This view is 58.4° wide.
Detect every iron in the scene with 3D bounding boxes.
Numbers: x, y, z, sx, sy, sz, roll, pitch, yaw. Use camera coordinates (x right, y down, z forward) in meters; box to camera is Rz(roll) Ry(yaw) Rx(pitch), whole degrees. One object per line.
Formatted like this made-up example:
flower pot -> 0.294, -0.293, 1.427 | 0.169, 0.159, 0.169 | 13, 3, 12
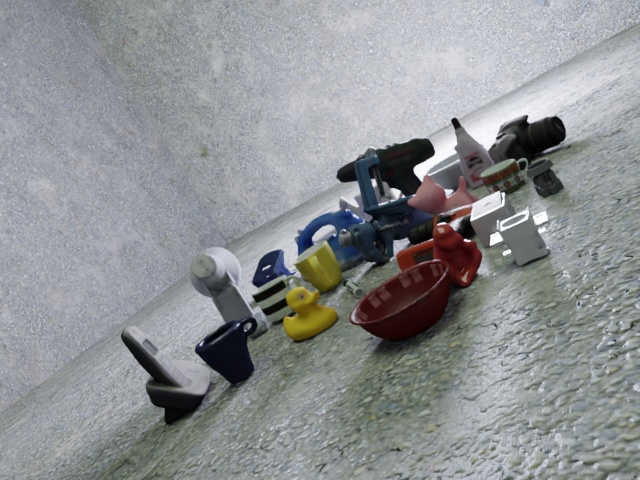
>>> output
iron -> 0.013, 0.005, 1.388 | 0.257, 0.141, 0.119 | -24, 11, 39

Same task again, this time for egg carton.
egg carton -> 0.027, 0.008, 1.562 | 0.150, 0.069, 0.107 | -34, 9, -19

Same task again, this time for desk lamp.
desk lamp -> -0.215, 0.118, 1.295 | 0.118, 0.213, 0.203 | -32, 9, -5

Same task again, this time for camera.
camera -> 0.468, -0.230, 1.291 | 0.143, 0.101, 0.136 | -38, 11, -37

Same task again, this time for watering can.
watering can -> 0.131, -0.118, 1.497 | 0.173, 0.194, 0.101 | -31, 9, -1

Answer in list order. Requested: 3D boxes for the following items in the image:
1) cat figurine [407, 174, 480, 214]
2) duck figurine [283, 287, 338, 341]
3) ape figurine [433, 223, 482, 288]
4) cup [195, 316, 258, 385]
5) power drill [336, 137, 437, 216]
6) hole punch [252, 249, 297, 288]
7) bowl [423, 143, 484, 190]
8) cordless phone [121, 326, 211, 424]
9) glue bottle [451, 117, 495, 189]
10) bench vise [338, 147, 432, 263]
cat figurine -> 0.249, -0.084, 1.161 | 0.127, 0.118, 0.067 | -25, 11, 36
duck figurine -> -0.030, 0.127, 1.035 | 0.104, 0.086, 0.078 | -26, 10, 29
ape figurine -> 0.197, 0.018, 0.854 | 0.078, 0.092, 0.076 | -32, 9, -4
cup -> -0.148, 0.197, 1.013 | 0.118, 0.095, 0.091 | -33, 9, -9
power drill -> 0.181, -0.127, 1.333 | 0.229, 0.208, 0.075 | -31, 9, 2
hole punch -> -0.136, 0.088, 1.595 | 0.108, 0.091, 0.101 | -24, 11, 38
bowl -> 0.353, -0.175, 1.461 | 0.167, 0.075, 0.167 | -30, 9, 6
cordless phone -> -0.282, 0.221, 1.042 | 0.094, 0.185, 0.147 | -32, 9, -2
glue bottle -> 0.349, -0.210, 1.338 | 0.078, 0.173, 0.037 | -27, 10, 23
bench vise -> 0.119, -0.074, 1.208 | 0.208, 0.220, 0.121 | -38, 11, -36
